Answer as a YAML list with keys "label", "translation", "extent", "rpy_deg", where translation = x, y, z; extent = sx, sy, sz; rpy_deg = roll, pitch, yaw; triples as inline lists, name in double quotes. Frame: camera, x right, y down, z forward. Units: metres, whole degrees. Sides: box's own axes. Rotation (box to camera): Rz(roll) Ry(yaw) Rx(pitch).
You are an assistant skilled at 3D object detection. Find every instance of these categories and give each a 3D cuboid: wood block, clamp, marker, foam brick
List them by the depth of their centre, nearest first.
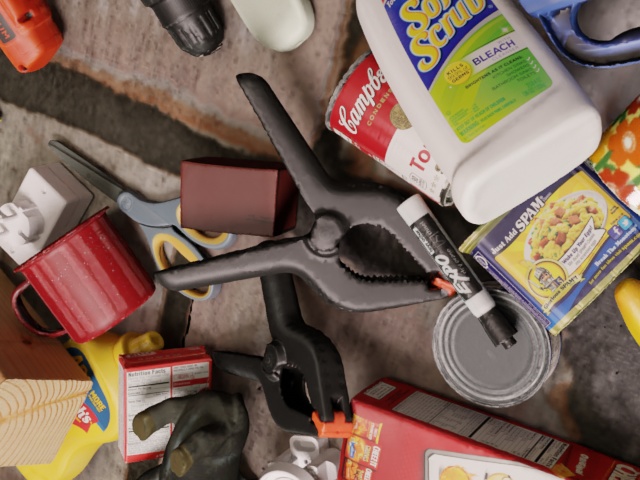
- label: "marker"
  translation: [0.094, 0.022, 0.722]
  extent: [0.020, 0.020, 0.121]
  rpy_deg: [-40, 80, 29]
- label: "clamp"
  translation: [-0.005, 0.001, 0.759]
  extent: [0.210, 0.036, 0.164]
  rpy_deg: [30, 98, -3]
- label: "clamp"
  translation: [-0.023, 0.079, 0.798]
  extent: [0.172, 0.039, 0.120]
  rpy_deg: [36, 120, 48]
- label: "foam brick"
  translation: [-0.061, -0.033, 0.808]
  extent: [0.078, 0.051, 0.053]
  rpy_deg: [7, 100, 15]
- label: "wood block"
  translation: [-0.296, 0.092, 0.911]
  extent: [0.206, 0.090, 0.090]
  rpy_deg: [41, 109, 36]

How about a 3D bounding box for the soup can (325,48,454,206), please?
- label: "soup can"
  translation: [0.063, -0.077, 0.731]
  extent: [0.102, 0.068, 0.069]
  rpy_deg: [36, 115, 16]

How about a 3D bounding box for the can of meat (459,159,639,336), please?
- label: "can of meat"
  translation: [0.156, -0.001, 0.693]
  extent: [0.084, 0.057, 0.102]
  rpy_deg: [45, 100, 11]

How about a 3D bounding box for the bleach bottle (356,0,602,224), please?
- label: "bleach bottle"
  translation: [0.069, -0.136, 0.685]
  extent: [0.102, 0.068, 0.251]
  rpy_deg: [-32, 63, 0]

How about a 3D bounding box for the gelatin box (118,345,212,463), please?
- label: "gelatin box"
  translation: [-0.128, 0.134, 0.876]
  extent: [0.030, 0.073, 0.089]
  rpy_deg: [-140, 49, -61]

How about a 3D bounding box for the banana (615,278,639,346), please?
- label: "banana"
  translation: [0.237, 0.116, 0.681]
  extent: [0.037, 0.069, 0.198]
  rpy_deg: [-11, 91, 60]

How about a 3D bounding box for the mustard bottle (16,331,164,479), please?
- label: "mustard bottle"
  translation: [-0.200, 0.134, 0.926]
  extent: [0.192, 0.058, 0.096]
  rpy_deg: [-39, 72, 29]

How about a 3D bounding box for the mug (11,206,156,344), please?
- label: "mug"
  translation: [-0.199, 0.037, 0.878]
  extent: [0.117, 0.093, 0.081]
  rpy_deg: [-33, 99, 7]

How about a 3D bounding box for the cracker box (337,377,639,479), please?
- label: "cracker box"
  translation: [0.115, 0.210, 0.764]
  extent: [0.214, 0.072, 0.164]
  rpy_deg: [17, 108, 24]

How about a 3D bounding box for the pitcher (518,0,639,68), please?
- label: "pitcher"
  translation: [0.219, -0.204, 0.588]
  extent: [0.243, 0.149, 0.145]
  rpy_deg: [-9, 52, 27]

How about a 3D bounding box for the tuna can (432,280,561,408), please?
- label: "tuna can"
  translation: [0.124, 0.072, 0.749]
  extent: [0.086, 0.033, 0.086]
  rpy_deg: [6, 104, 27]

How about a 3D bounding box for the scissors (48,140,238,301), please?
- label: "scissors"
  translation: [-0.141, -0.039, 0.881]
  extent: [0.202, 0.016, 0.096]
  rpy_deg: [50, 117, 10]

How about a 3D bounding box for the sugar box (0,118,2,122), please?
- label: "sugar box"
  translation: [-0.352, -0.173, 0.950]
  extent: [0.093, 0.048, 0.176]
  rpy_deg: [-17, 94, 31]

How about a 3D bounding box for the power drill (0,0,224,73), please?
- label: "power drill"
  translation: [-0.181, -0.199, 0.831]
  extent: [0.188, 0.057, 0.184]
  rpy_deg: [-20, 110, 33]
